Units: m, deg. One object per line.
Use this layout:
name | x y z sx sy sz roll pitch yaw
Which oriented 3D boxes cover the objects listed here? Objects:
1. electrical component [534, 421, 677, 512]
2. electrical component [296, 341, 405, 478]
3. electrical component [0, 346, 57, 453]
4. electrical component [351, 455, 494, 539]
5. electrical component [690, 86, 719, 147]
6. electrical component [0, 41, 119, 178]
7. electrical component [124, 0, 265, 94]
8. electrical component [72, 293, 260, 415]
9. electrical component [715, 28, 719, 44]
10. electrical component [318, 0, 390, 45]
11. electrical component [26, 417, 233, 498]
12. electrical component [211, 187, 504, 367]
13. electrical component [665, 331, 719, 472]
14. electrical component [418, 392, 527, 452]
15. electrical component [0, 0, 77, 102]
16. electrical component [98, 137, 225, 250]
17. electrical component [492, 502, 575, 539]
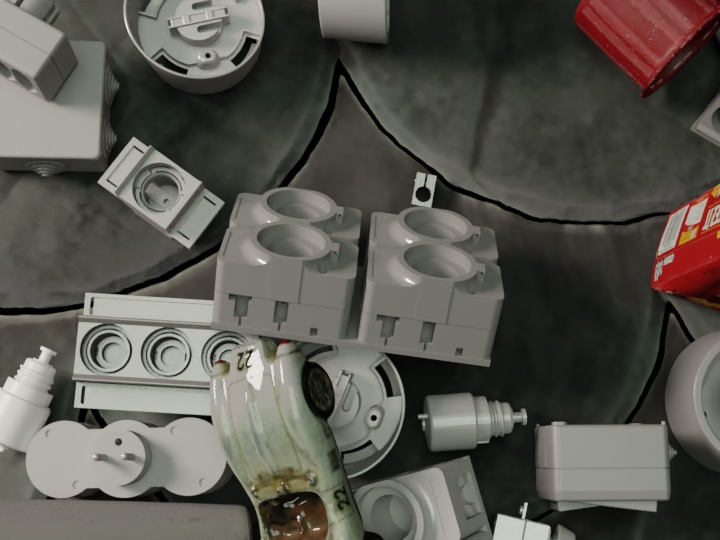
electrical component | 0.176 0.138 0.756 0.096 0.061 0.061 0 80 -3
electrical component | -0.017 0.093 0.749 0.099 0.064 0.099 0 88 6
electrical component | -0.235 0.091 0.753 0.040 0.040 0.078 24 80 1
electrical component | 0.044 0.211 0.718 0.089 0.062 0.150 -20 80 25
electrical component | 0.325 -0.107 0.805 0.121 0.078 0.063 31 58 3
electrical component | -0.228 -0.118 0.785 0.100 0.048 0.099 1 80 -3
electrical component | -0.120 -0.181 0.795 0.099 0.064 0.099 1 80 -3
electrical component | -0.132 0.061 0.752 0.121 0.063 0.078 4 80 -3
electrical component | 0.290 -0.194 0.832 0.044 0.044 0.065 -23 87 -7
electrical component | -0.010 -0.220 0.789 0.060 0.108 0.108 0 80 3
electrical component | -0.158 0.127 0.725 0.138 0.073 0.052 -2 79 5
electrical component | 0.000 0.000 0.741 0.186 0.105 0.060 8 119 -2
electrical component | 0.281 0.093 0.770 0.108 0.060 0.108 0 80 -3
electrical component | 0.079 0.107 0.767 0.078 0.040 0.040 -4 80 -4
electrical component | -0.234 -0.174 0.745 0.083 0.047 0.075 30 77 2
electrical component | -0.140 -0.052 0.771 0.081 0.064 0.042 36 82 4
electrical component | 0.119 0.198 0.751 0.055 0.048 0.066 12 80 7
